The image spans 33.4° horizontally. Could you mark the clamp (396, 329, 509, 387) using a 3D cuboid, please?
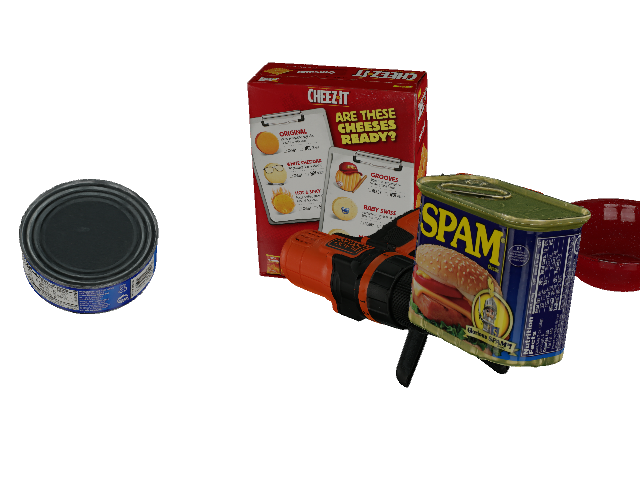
[{"bbox_3d":[0.133,0.086,1.143,0.120,0.171,0.039,4,-44,-9],"label":"clamp"}]

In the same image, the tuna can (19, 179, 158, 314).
[{"bbox_3d":[-0.146,0.004,0.679,0.086,0.086,0.034,0,-37,-10],"label":"tuna can"}]

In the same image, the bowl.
[{"bbox_3d":[0.323,0.010,1.159,0.162,0.055,0.162,-2,27,1],"label":"bowl"}]

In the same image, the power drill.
[{"bbox_3d":[0.090,0.008,0.810,0.187,0.057,0.185,-22,29,-36],"label":"power drill"}]

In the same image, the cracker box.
[{"bbox_3d":[0.020,-0.062,1.054,0.164,0.214,0.072,6,29,14],"label":"cracker box"}]

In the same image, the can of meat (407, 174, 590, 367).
[{"bbox_3d":[0.095,0.015,0.593,0.057,0.084,0.102,-6,18,-32],"label":"can of meat"}]
